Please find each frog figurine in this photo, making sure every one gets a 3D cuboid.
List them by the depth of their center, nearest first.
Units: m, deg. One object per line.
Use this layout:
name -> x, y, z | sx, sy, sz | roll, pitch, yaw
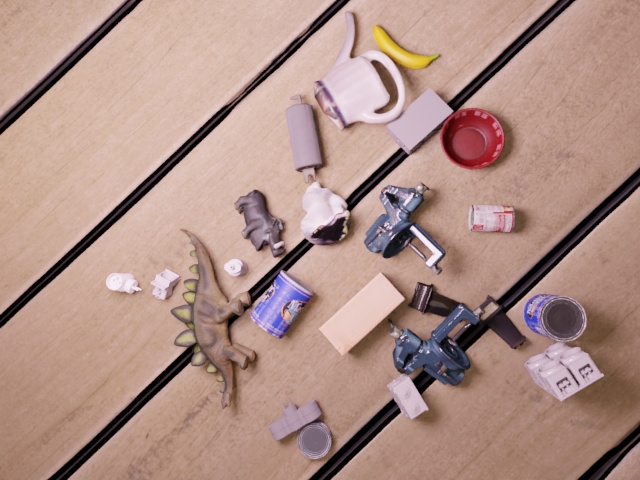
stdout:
frog figurine -> 0.004, -0.068, 1.346 | 0.136, 0.121, 0.162 | -44, 45, 9

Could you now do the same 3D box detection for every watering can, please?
watering can -> 0.081, -0.437, 1.370 | 0.224, 0.103, 0.352 | -30, 71, 3
